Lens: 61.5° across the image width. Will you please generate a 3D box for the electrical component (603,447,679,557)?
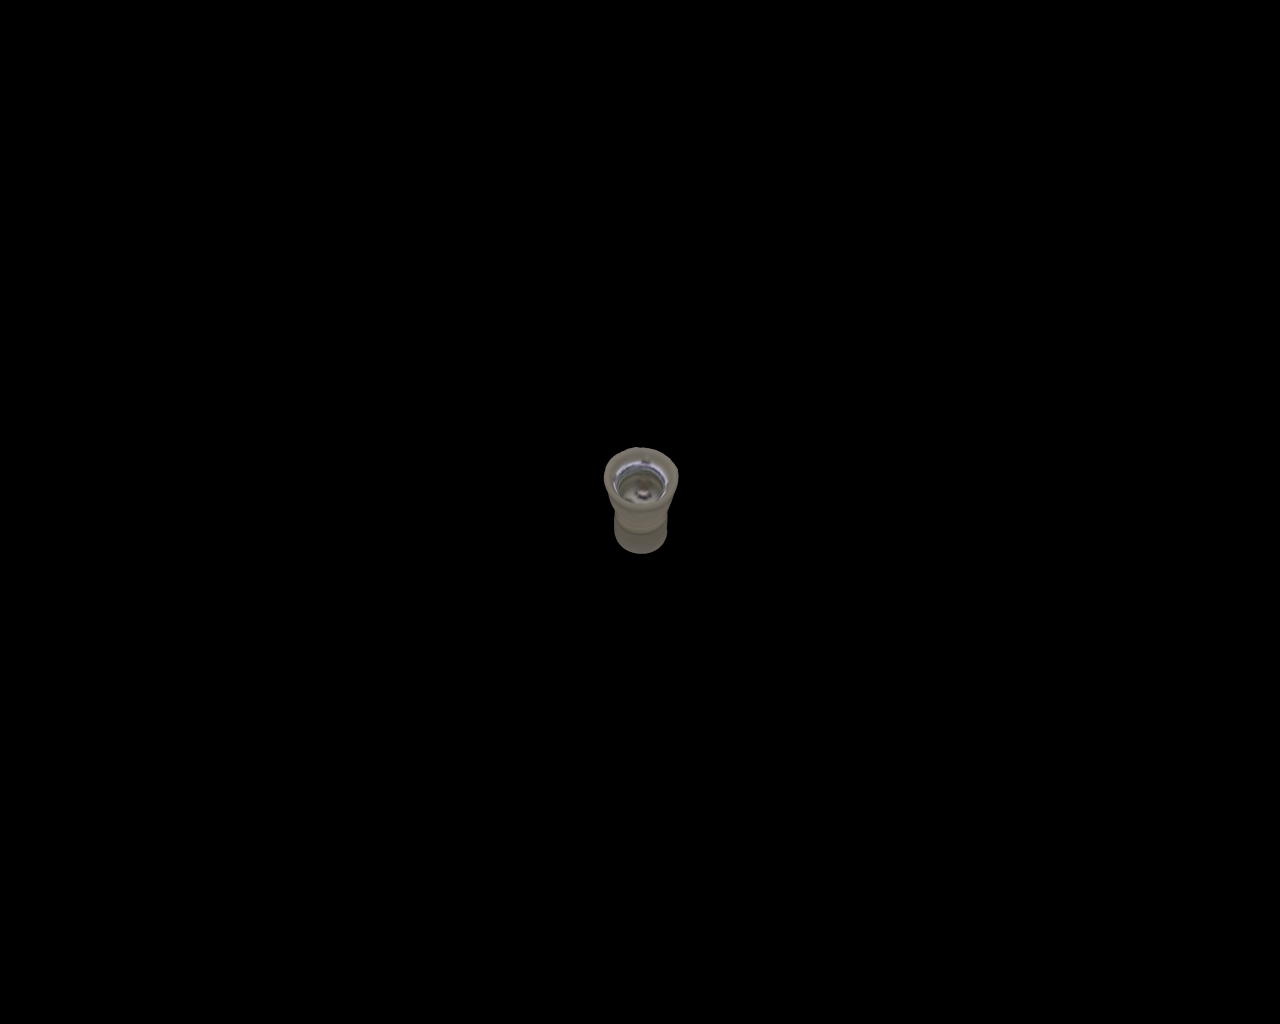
[{"bbox_3d":[0.001,-0.003,0.650,0.044,0.044,0.065,0,-36,0],"label":"electrical component"}]
